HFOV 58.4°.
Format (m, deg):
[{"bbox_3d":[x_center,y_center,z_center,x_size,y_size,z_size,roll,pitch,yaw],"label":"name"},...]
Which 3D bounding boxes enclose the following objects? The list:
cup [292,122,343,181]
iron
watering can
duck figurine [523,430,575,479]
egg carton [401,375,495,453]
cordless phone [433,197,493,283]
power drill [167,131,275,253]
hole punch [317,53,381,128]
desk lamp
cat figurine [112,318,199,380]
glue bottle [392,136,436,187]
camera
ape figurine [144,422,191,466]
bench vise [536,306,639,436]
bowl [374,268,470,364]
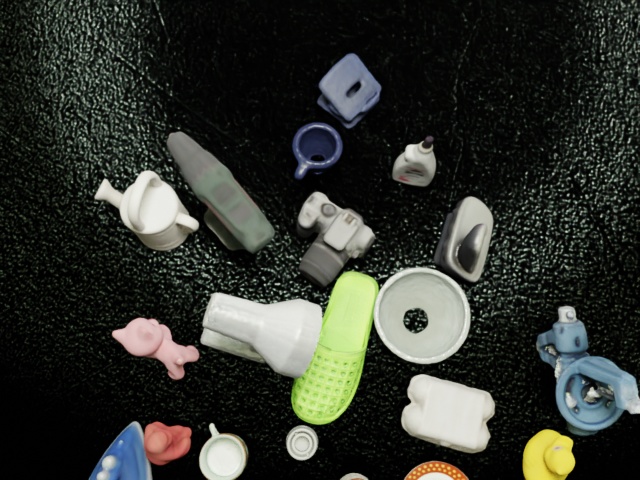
[{"bbox_3d":[-0.012,-0.149,1.074,0.091,0.095,0.118,29,75,6],"label":"cup"},{"bbox_3d":[-0.332,0.414,0.879,0.118,0.141,0.258,8,74,1],"label":"iron"},{"bbox_3d":[-0.298,-0.054,0.985,0.173,0.194,0.101,-2,74,-2],"label":"watering can"},{"bbox_3d":[0.385,0.368,0.946,0.077,0.086,0.105,27,75,6],"label":"duck figurine"},{"bbox_3d":[0.216,0.295,0.969,0.150,0.069,0.107,14,74,2],"label":"egg carton"},{"bbox_3d":[0.271,-0.014,0.998,0.094,0.185,0.148,15,74,3],"label":"cordless phone"},{"bbox_3d":[-0.167,-0.063,0.985,0.076,0.208,0.229,-42,79,-12],"label":"power drill"},{"bbox_3d":[0.061,-0.292,1.119,0.101,0.091,0.109,41,77,9],"label":"hole punch"},{"bbox_3d":[-0.101,0.145,0.926,0.203,0.213,0.118,15,74,3],"label":"desk lamp"},{"bbox_3d":[-0.276,0.176,0.960,0.127,0.118,0.067,32,76,7],"label":"cat figurine"},{"bbox_3d":[0.180,-0.147,1.039,0.078,0.173,0.037,9,74,1],"label":"glue bottle"},{"bbox_3d":[0.009,0.004,1.028,0.143,0.101,0.137,34,76,8],"label":"camera"},{"bbox_3d":[-0.255,0.329,0.931,0.077,0.092,0.076,43,77,10],"label":"ape figurine"},{"bbox_3d":[0.425,0.213,0.922,0.121,0.220,0.207,-27,77,-9],"label":"bench vise"},{"bbox_3d":[0.174,0.137,1.010,0.167,0.075,0.167,1,74,-2],"label":"bowl"}]
